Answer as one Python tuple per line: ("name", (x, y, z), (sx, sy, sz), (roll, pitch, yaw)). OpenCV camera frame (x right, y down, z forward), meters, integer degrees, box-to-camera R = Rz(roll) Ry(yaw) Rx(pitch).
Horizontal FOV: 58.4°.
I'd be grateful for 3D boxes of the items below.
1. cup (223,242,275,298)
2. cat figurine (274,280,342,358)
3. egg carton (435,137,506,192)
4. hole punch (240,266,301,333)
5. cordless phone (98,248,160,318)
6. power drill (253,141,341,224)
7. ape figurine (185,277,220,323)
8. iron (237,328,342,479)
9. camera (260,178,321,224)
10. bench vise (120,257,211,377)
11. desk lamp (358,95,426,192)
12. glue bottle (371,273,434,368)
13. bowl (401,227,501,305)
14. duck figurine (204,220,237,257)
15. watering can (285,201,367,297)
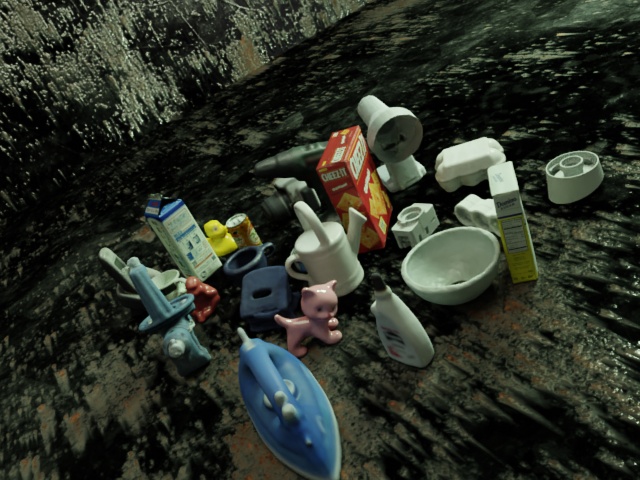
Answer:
("cup", (-0.133, 0.067, 1.209), (0.118, 0.095, 0.091), (-36, 30, -16))
("cat figurine", (-0.017, 0.127, 0.992), (0.127, 0.118, 0.067), (-24, 29, 5))
("egg carton", (0.323, -0.164, 1.239), (0.150, 0.069, 0.107), (-16, 30, 18))
("hole punch", (-0.100, 0.113, 1.110), (0.108, 0.091, 0.101), (-14, 31, 21))
("cordless phone", (-0.452, 0.076, 1.361), (0.094, 0.185, 0.147), (-27, 29, 0))
("power drill", (-0.009, -0.125, 1.302), (0.229, 0.209, 0.075), (-24, 29, 4))
("ape figurine", (-0.261, 0.119, 1.231), (0.077, 0.092, 0.076), (-24, 29, 6))
("iron", (-0.055, 0.229, 0.832), (0.119, 0.142, 0.257), (-33, 29, -11))
("camera", (-0.090, -0.112, 1.459), (0.137, 0.101, 0.142), (-32, 29, -10))
("bench vise", (-0.287, 0.136, 1.092), (0.122, 0.220, 0.206), (-40, 32, -23))
("desk lamp", (0.160, -0.221, 1.315), (0.118, 0.214, 0.202), (-28, 29, -3))
("glue bottle", (0.110, 0.115, 0.850), (0.077, 0.173, 0.037), (5, 42, 44))
("bowl", (0.225, 0.055, 0.956), (0.167, 0.075, 0.167), (-20, 29, 12))
("duck figurine", (-0.263, -0.010, 1.449), (0.104, 0.086, 0.077), (-10, 33, 27))
("watering can", (0.009, 0.003, 1.093), (0.173, 0.194, 0.100), (-43, 33, -27))
